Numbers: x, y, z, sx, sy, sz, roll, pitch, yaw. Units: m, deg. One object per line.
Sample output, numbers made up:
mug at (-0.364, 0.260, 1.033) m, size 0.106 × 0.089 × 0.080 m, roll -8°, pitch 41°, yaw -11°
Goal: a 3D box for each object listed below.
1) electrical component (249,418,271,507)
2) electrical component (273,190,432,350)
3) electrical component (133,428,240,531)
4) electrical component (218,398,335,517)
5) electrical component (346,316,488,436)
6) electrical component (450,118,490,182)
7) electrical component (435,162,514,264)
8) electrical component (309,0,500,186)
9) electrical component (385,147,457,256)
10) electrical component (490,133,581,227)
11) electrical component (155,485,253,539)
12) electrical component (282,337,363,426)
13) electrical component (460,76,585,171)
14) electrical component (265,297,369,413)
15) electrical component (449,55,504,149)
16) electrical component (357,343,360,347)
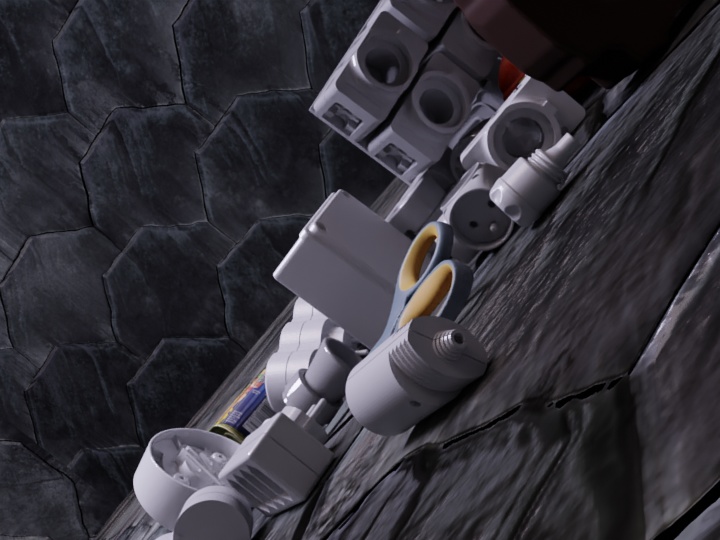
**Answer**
electrical component at (-0.070, 0.145, 0.788) m, size 0.078 × 0.040 × 0.040 m, roll -54°, pitch 5°, yaw -32°
electrical component at (0.000, 0.000, 0.845) m, size 0.056 × 0.109 × 0.108 m, roll -52°, pitch 3°, yaw 22°
electrical component at (-0.135, 0.172, 0.894) m, size 0.064 × 0.099 × 0.099 m, roll -56°, pitch 2°, yaw 21°
electrical component at (-0.047, 0.118, 0.728) m, size 0.075 × 0.047 × 0.083 m, roll -53°, pitch 4°, yaw -29°
electrical component at (0.029, 0.049, 0.531) m, size 0.043 × 0.043 × 0.081 m, roll -54°, pitch 5°, yaw -37°
electrical component at (0.109, -0.096, 0.895) m, size 0.055 × 0.055 × 0.047 m, roll -48°, pitch 1°, yaw 40°
electrical component at (0.075, -0.032, 0.751) m, size 0.079 × 0.044 × 0.077 m, roll -50°, pitch 4°, yaw 19°
electrical component at (0.054, -0.181, 0.905) m, size 0.186 × 0.105 × 0.060 m, roll -60°, pitch 13°, yaw -26°
electrical component at (0.068, -0.052, 0.916) m, size 0.053 × 0.059 × 0.095 m, roll -46°, pitch 6°, yaw 49°
electrical component at (0.111, -0.058, 0.662) m, size 0.061 × 0.035 × 0.035 m, roll -48°, pitch 4°, yaw 10°
electrical component at (-0.127, 0.213, 0.724) m, size 0.138 × 0.052 × 0.073 m, roll -51°, pitch 4°, yaw 2°
electrical component at (-0.026, 0.085, 0.813) m, size 0.055 × 0.045 × 0.045 m, roll -50°, pitch 4°, yaw 14°
electrical component at (0.122, -0.101, 0.813) m, size 0.089 × 0.050 × 0.055 m, roll -50°, pitch 4°, yaw 11°
electrical component at (-0.025, 0.067, 0.919) m, size 0.074 × 0.052 × 0.138 m, roll -7°, pitch 30°, yaw 18°
electrical component at (0.117, -0.137, 1.004) m, size 0.113 × 0.078 × 0.057 m, roll -47°, pitch 8°, yaw 42°
electrical component at (-0.008, 0.045, 1.021) m, size 0.063 × 0.042 × 0.081 m, roll -57°, pitch 5°, yaw -25°
